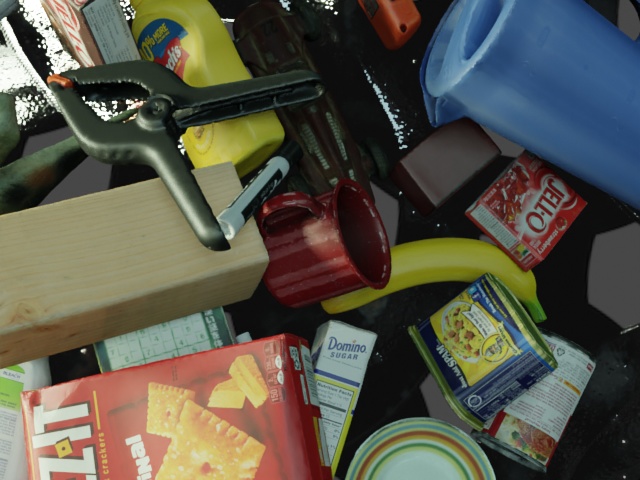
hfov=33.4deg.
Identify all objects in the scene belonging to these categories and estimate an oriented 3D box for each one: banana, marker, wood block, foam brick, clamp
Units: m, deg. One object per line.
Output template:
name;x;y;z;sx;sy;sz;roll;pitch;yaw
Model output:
banana;0.100;0.032;0.905;0.197;0.037;0.069;3;81;-6
marker;-0.044;-0.041;0.813;0.020;0.020;0.121;37;45;0
wood block;-0.155;0.019;0.814;0.205;0.090;0.091;-16;72;-20
foam brick;0.105;-0.065;0.912;0.078;0.053;0.051;-40;87;-11
clamp;-0.117;-0.079;0.795;0.210;0.036;0.164;14;60;16

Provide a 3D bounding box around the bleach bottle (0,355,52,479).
bleach bottle;-0.254;0.137;0.839;0.102;0.068;0.251;17;78;-5

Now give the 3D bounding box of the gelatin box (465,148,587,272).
gelatin box;0.177;-0.027;0.909;0.073;0.030;0.089;44;55;3

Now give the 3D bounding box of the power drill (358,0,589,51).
power drill;0.125;-0.243;0.940;0.187;0.057;0.184;-30;86;-12

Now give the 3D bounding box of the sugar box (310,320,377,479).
sugar box;-0.005;0.154;0.847;0.048;0.093;0.176;16;79;-4

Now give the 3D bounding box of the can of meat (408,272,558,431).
can of meat;0.131;0.087;0.858;0.084;0.057;0.102;-40;45;13

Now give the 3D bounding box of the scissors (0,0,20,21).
scissors;-0.284;-0.197;0.902;0.096;0.016;0.201;11;54;28

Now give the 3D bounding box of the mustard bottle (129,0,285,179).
mustard bottle;-0.105;-0.144;0.879;0.058;0.096;0.191;-25;83;-36

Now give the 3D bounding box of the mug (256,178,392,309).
mug;-0.006;0.001;0.849;0.082;0.117;0.093;-19;52;25

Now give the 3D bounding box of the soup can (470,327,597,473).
soup can;0.177;0.131;0.883;0.068;0.068;0.102;29;79;-1

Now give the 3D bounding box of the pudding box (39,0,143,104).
pudding box;-0.187;-0.176;0.853;0.039;0.113;0.090;-39;60;-14

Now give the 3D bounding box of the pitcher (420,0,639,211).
pitcher;0.218;-0.128;0.872;0.242;0.149;0.145;28;51;-18

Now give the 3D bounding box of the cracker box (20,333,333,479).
cracker box;-0.102;0.170;0.776;0.214;0.072;0.164;-13;75;11
